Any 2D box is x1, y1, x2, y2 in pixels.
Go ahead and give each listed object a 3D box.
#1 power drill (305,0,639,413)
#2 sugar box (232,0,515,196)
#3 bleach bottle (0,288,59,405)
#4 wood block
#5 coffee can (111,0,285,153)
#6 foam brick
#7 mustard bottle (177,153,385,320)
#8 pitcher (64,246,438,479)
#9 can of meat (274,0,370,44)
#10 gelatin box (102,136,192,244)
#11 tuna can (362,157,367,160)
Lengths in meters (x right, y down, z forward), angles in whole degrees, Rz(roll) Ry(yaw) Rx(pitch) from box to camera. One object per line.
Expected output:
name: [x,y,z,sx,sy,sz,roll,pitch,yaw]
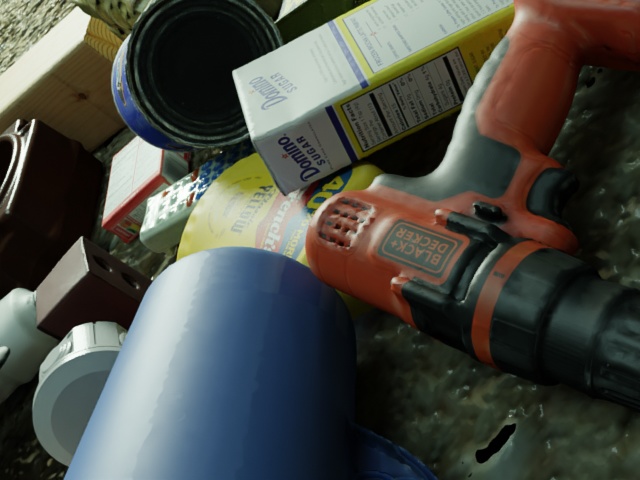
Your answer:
power drill: [0.103,-0.033,0.438,0.185,0.057,0.187,22,71,39]
sugar box: [0.043,-0.096,0.570,0.176,0.048,0.093,-28,33,7]
bleach bottle: [-0.286,0.111,0.848,0.251,0.068,0.102,-40,32,18]
wood block: [-0.243,-0.136,1.017,0.206,0.090,0.090,-30,37,34]
coffee can: [-0.086,-0.112,0.727,0.103,0.102,0.140,-56,14,-5]
foam brick: [-0.138,0.045,0.695,0.051,0.078,0.053,-48,30,11]
mustard bottle: [-0.004,0.000,0.574,0.096,0.058,0.192,-55,30,-14]
pitcher: [-0.035,0.113,0.431,0.145,0.149,0.242,-43,22,31]
can of meat: [0.020,-0.170,0.723,0.102,0.057,0.084,-28,35,35]
gelatin box: [-0.134,-0.051,0.837,0.073,0.030,0.089,-37,33,28]
tuna can: [0.016,-0.085,0.659,0.086,0.033,0.086,-35,34,28]
